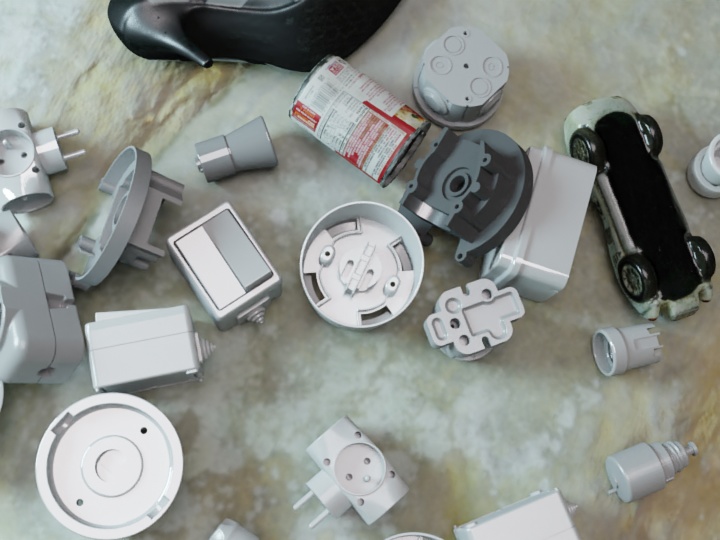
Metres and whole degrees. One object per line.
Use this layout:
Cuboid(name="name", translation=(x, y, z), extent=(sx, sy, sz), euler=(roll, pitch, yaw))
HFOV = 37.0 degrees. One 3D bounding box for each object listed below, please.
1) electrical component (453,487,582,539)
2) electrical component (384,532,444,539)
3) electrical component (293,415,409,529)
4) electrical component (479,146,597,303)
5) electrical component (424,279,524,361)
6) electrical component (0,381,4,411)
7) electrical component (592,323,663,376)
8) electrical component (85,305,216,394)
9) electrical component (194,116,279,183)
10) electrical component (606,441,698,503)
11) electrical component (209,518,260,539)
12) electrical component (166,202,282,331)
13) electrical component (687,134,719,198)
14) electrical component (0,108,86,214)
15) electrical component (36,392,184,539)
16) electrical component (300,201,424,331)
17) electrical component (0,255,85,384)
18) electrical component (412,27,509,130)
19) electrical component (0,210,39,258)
Cuboid(name="electrical component", translation=(0.130, 0.211, 0.838), extent=(0.096, 0.061, 0.061), euler=(-21, 79, -10))
Cuboid(name="electrical component", translation=(0.041, 0.250, 0.819), extent=(0.099, 0.064, 0.099), euler=(1, 76, -5))
Cuboid(name="electrical component", translation=(-0.016, 0.168, 0.844), extent=(0.079, 0.044, 0.077), euler=(-40, 83, -12))
Cuboid(name="electrical component", translation=(0.146, -0.038, 0.892), extent=(0.057, 0.078, 0.113), euler=(19, 76, -3))
Cuboid(name="electrical component", translation=(0.089, 0.043, 0.878), extent=(0.078, 0.057, 0.058), euler=(-19, 79, -9))
Cuboid(name="electrical component", translation=(-0.332, 0.102, 0.819), extent=(0.108, 0.060, 0.108), euler=(11, 61, -20))
Cuboid(name="electrical component", translation=(0.223, 0.065, 0.894), extent=(0.046, 0.040, 0.040), euler=(-10, 77, -13))
Cuboid(name="electrical component", translation=(-0.163, 0.061, 0.849), extent=(0.096, 0.061, 0.061), euler=(-11, 78, -7))
Cuboid(name="electrical component", translation=(-0.106, -0.099, 0.905), extent=(0.065, 0.044, 0.044), euler=(-19, 79, -4))
Cuboid(name="electrical component", translation=(0.237, 0.158, 0.871), extent=(0.078, 0.040, 0.040), euler=(-20, 79, -10))
Cuboid(name="electrical component", translation=(-0.090, 0.223, 0.825), extent=(0.062, 0.043, 0.043), euler=(35, 76, 2))
Cuboid(name="electrical component", translation=(-0.106, 0.002, 0.868), extent=(0.062, 0.061, 0.096), euler=(-33, 81, -12))
Cuboid(name="electrical component", translation=(0.313, -0.090, 0.930), extent=(0.045, 0.055, 0.045), euler=(1, 76, -5))
Cuboid(name="electrical component", translation=(-0.267, -0.095, 0.886), extent=(0.079, 0.044, 0.077), euler=(-18, 79, -9))
Cuboid(name="electrical component", translation=(-0.188, 0.151, 0.825), extent=(0.108, 0.060, 0.108), euler=(1, 76, -5))
Cuboid(name="electrical component", translation=(0.000, 0.000, 0.876), extent=(0.099, 0.064, 0.099), euler=(1, 76, -5))
Cuboid(name="electrical component", translation=(-0.257, 0.038, 0.827), extent=(0.059, 0.053, 0.095), euler=(6, 50, -40))
Cuboid(name="electrical component", translation=(0.088, -0.166, 0.931), extent=(0.080, 0.051, 0.080), euler=(1, 76, -5))
Cuboid(name="electrical component", translation=(-0.303, -0.017, 0.846), extent=(0.077, 0.079, 0.043), euler=(-32, 72, -11))
